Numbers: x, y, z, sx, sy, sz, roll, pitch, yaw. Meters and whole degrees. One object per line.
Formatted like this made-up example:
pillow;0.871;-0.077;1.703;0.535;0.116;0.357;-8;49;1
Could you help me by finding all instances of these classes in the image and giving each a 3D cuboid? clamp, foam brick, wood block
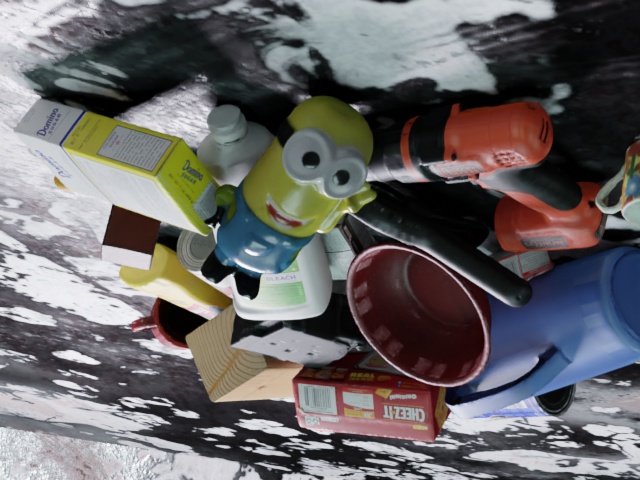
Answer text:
clamp;0.084;-0.018;0.951;0.210;0.036;0.164;27;-166;-7
foam brick;-0.187;-0.017;1.077;0.051;0.078;0.053;13;159;-7
wood block;-0.055;0.138;1.309;0.091;0.090;0.205;-34;159;23

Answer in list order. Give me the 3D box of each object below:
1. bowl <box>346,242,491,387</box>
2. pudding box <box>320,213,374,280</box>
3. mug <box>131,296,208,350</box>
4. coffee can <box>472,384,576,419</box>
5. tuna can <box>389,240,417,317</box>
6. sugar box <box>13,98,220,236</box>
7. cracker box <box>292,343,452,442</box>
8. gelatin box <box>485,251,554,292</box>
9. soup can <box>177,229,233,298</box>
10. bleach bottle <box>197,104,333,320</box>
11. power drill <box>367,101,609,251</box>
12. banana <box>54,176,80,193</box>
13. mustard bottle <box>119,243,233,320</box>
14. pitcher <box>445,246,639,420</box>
bowl;0.105;0.060;1.020;0.162;0.055;0.162;25;135;28
pudding box;-0.007;0.001;1.068;0.114;0.039;0.090;1;142;30
mug;-0.186;0.101;1.377;0.117;0.093;0.082;-13;173;-19
coffee can;0.244;0.179;1.382;0.102;0.103;0.141;26;155;-38
tuna can;0.082;0.044;1.107;0.086;0.086;0.034;7;159;8
sugar box;-0.168;-0.063;0.902;0.176;0.048;0.093;21;159;34
cracker box;0.085;0.152;1.252;0.164;0.072;0.213;1;-160;23
gelatin box;0.174;0.031;1.050;0.089;0.030;0.073;-17;180;-41
soup can;-0.100;0.021;1.155;0.069;0.068;0.102;-2;157;29
bleach bottle;-0.060;-0.023;0.959;0.103;0.068;0.251;-1;142;15
power drill;0.134;-0.047;0.868;0.185;0.057;0.187;-3;158;42
banana;-0.152;-0.044;1.016;0.197;0.037;0.070;20;122;-11
mustard bottle;-0.143;0.063;1.295;0.191;0.058;0.096;29;160;-38
pitcher;0.233;0.097;1.085;0.144;0.149;0.243;7;159;-32
